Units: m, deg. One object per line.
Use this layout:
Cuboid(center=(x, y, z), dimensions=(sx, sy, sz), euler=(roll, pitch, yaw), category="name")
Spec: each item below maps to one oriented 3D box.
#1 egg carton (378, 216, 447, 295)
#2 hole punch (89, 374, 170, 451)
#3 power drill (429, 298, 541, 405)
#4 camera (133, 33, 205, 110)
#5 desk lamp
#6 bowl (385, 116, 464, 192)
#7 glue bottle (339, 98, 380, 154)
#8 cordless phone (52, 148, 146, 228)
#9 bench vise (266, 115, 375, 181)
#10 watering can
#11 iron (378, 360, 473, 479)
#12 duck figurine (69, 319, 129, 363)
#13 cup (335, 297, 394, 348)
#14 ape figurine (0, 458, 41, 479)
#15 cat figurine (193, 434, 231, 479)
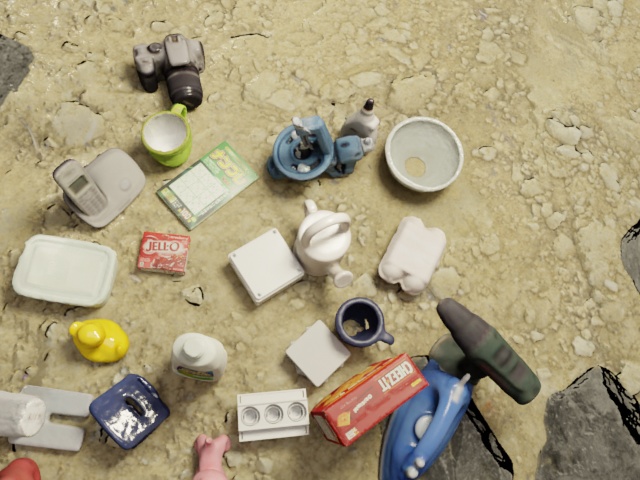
Cuboid(center=(0.185, 0.031, 1.139), dimensions=(0.107, 0.069, 0.150), euler=(27, 72, 1), category="egg carton")
Cuboid(center=(-0.324, 0.290, 0.981), dimensions=(0.108, 0.091, 0.101), euler=(45, 73, 7), category="hole punch")
Cuboid(center=(0.272, 0.203, 1.025), dimensions=(0.229, 0.208, 0.076), euler=(40, 73, 6), category="power drill")
Cuboid(center=(-0.300, -0.340, 1.170), dimensions=(0.143, 0.100, 0.137), euler=(-12, 75, -11), category="camera")
Cuboid(center=(-0.492, 0.270, 0.900), dimensions=(0.203, 0.213, 0.118), euler=(8, 72, -5), category="desk lamp")
Cuboid(center=(0.210, -0.169, 1.200), dimensions=(0.167, 0.074, 0.167), euler=(2, 73, -7), category="bowl")
Cuboid(center=(0.087, -0.236, 1.152), dimensions=(0.078, 0.173, 0.037), euler=(33, 72, 4), category="glue bottle")
Cuboid(center=(-0.404, -0.114, 1.043), dimensions=(0.094, 0.185, 0.148), euler=(37, 72, 5), category="cordless phone")
Cuboid(center=(0.001, -0.194, 1.103), dimensions=(0.208, 0.219, 0.121), euler=(-26, 78, -14), category="bench vise")
Cuboid(center=(0.012, 0.003, 1.058), dimensions=(0.101, 0.194, 0.173), euler=(-42, 82, -17), category="watering can")
Cuboid(center=(0.188, 0.341, 1.007), dimensions=(0.118, 0.141, 0.258), euler=(31, 72, 3), category="iron")
Cuboid(center=(-0.392, 0.174, 1.009), dimensions=(0.104, 0.086, 0.077), euler=(24, 72, 0), category="duck figurine")
Cuboid(center=(0.080, 0.166, 1.070), dimensions=(0.117, 0.095, 0.092), euler=(29, 72, 2), category="cup")
Cuboid(center=(-0.495, 0.394, 0.926), dimensions=(0.078, 0.092, 0.076), euler=(23, 72, 0), category="ape figurine")
Cuboid(center=(-0.183, 0.391, 0.955), dimensions=(0.067, 0.117, 0.128), euler=(-1, 73, -7), category="cat figurine")
